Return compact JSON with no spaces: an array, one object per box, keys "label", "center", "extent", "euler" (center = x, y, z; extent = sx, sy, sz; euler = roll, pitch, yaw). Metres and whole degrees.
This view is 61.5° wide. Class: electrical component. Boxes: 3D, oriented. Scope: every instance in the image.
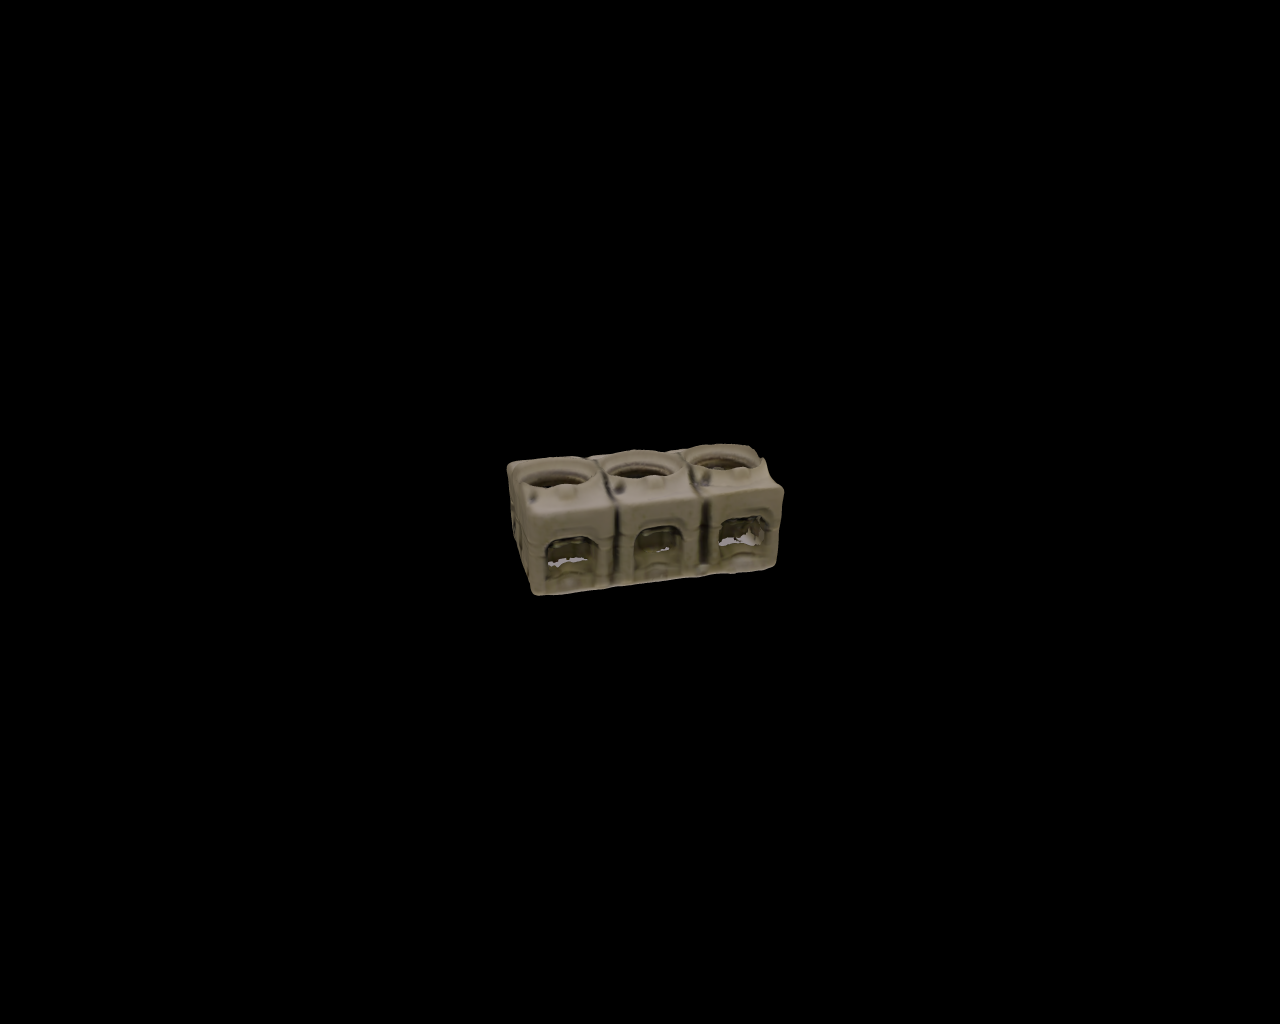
[{"label":"electrical component","center":[0.001,-0.003,0.650],"extent":[0.150,0.061,0.089],"euler":[-6,24,-14]}]
